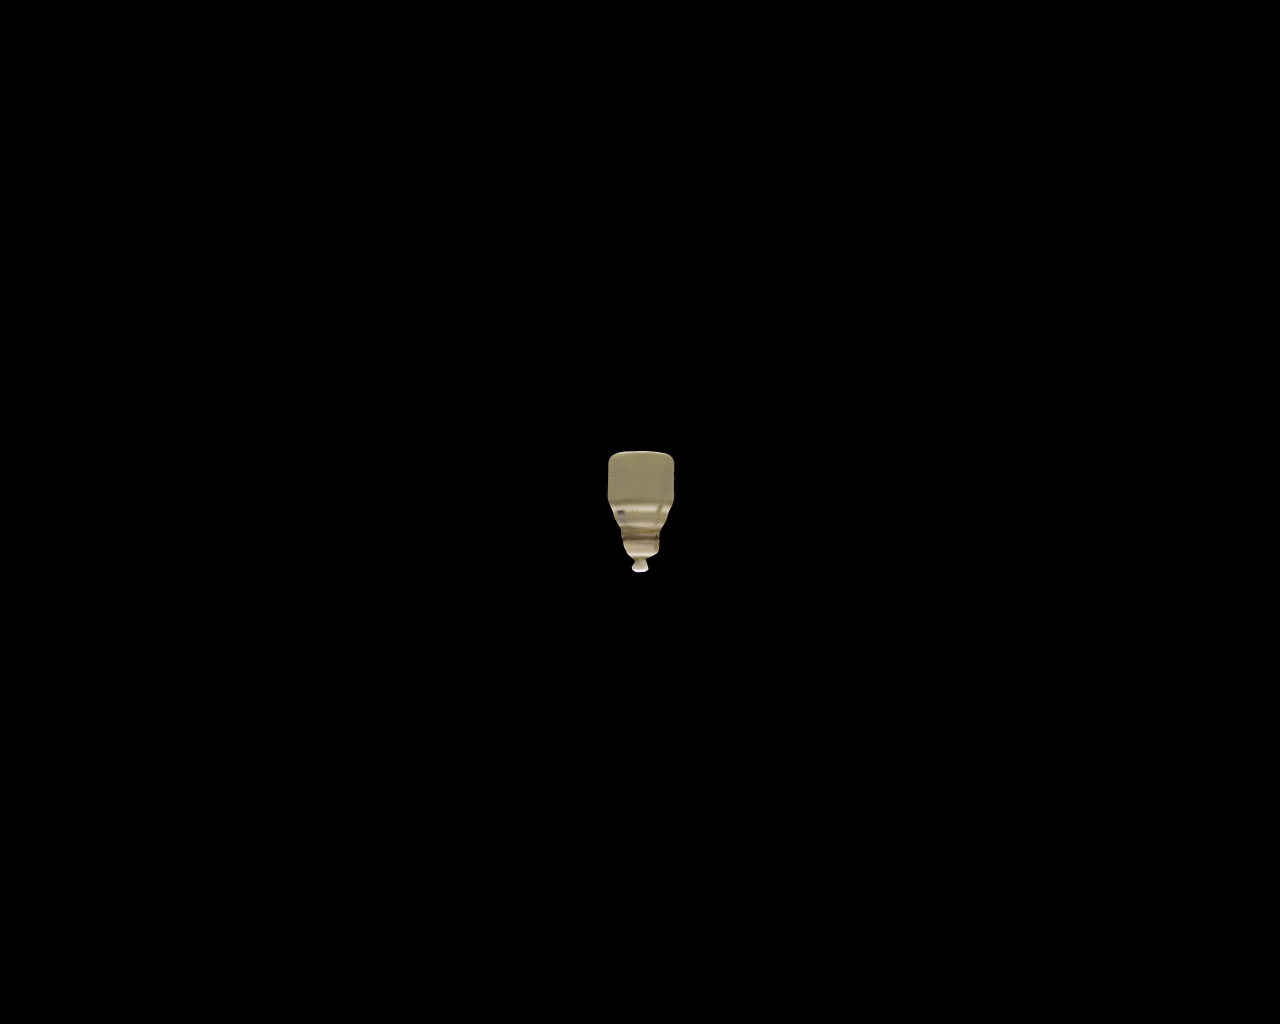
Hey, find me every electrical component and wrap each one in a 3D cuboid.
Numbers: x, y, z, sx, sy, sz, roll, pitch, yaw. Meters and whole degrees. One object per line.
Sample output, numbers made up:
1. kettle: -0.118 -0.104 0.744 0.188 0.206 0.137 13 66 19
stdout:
1. electrical component: 0.001 -0.003 0.650 0.040 0.078 0.040 0 -3 0
